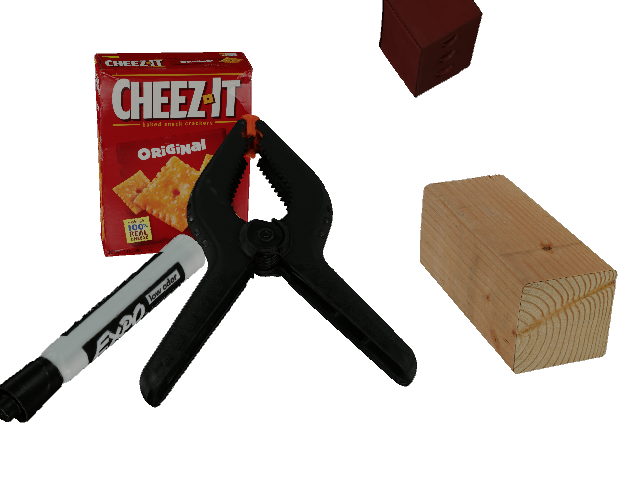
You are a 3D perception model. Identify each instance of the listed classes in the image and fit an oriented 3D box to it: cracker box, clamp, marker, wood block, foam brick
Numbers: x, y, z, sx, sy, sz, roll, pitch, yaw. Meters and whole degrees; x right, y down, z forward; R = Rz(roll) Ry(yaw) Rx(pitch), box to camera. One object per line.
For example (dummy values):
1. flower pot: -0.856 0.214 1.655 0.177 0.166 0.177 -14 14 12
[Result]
1. cracker box: -0.160 -0.094 1.169 0.164 0.214 0.072 -3 26 -15
2. clamp: -0.025 0.010 0.678 0.164 0.210 0.036 3 -33 -6
3. marker: -0.095 0.037 0.469 0.020 0.020 0.121 0 33 43
4. wood block: 0.173 0.023 0.983 0.090 0.090 0.206 -8 29 -16
5. foam brick: 0.078 -0.151 0.771 0.053 0.051 0.078 -30 -17 -8
